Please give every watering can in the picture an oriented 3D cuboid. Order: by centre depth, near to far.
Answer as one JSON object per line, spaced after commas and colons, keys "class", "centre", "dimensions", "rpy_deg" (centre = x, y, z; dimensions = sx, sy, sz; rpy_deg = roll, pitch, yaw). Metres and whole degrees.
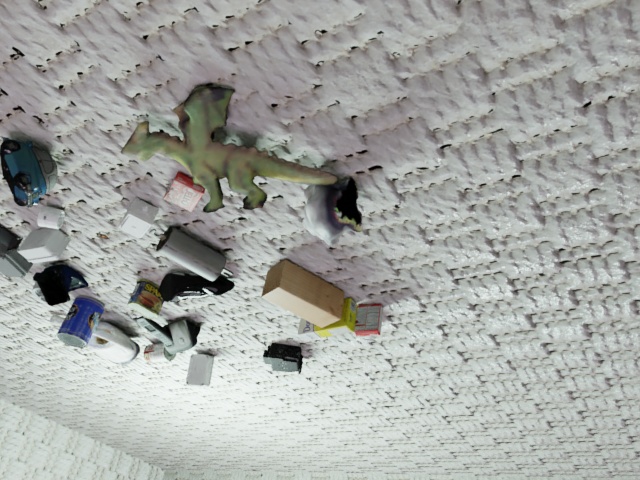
{"class": "watering can", "centre": [-0.794, 0.353, 1.857], "dimensions": [0.348, 0.106, 0.219], "rpy_deg": [11, 149, 26]}

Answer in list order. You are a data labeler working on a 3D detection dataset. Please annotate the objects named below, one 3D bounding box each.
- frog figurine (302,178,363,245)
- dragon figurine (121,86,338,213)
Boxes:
{"class": "frog figurine", "centre": [0.003, -0.056, 1.107], "dimensions": [0.158, 0.124, 0.136], "rpy_deg": [-16, 102, 43]}
{"class": "dragon figurine", "centre": [-0.184, -0.185, 1.008], "dimensions": [0.410, 0.125, 0.237], "rpy_deg": [-7, 131, 9]}
